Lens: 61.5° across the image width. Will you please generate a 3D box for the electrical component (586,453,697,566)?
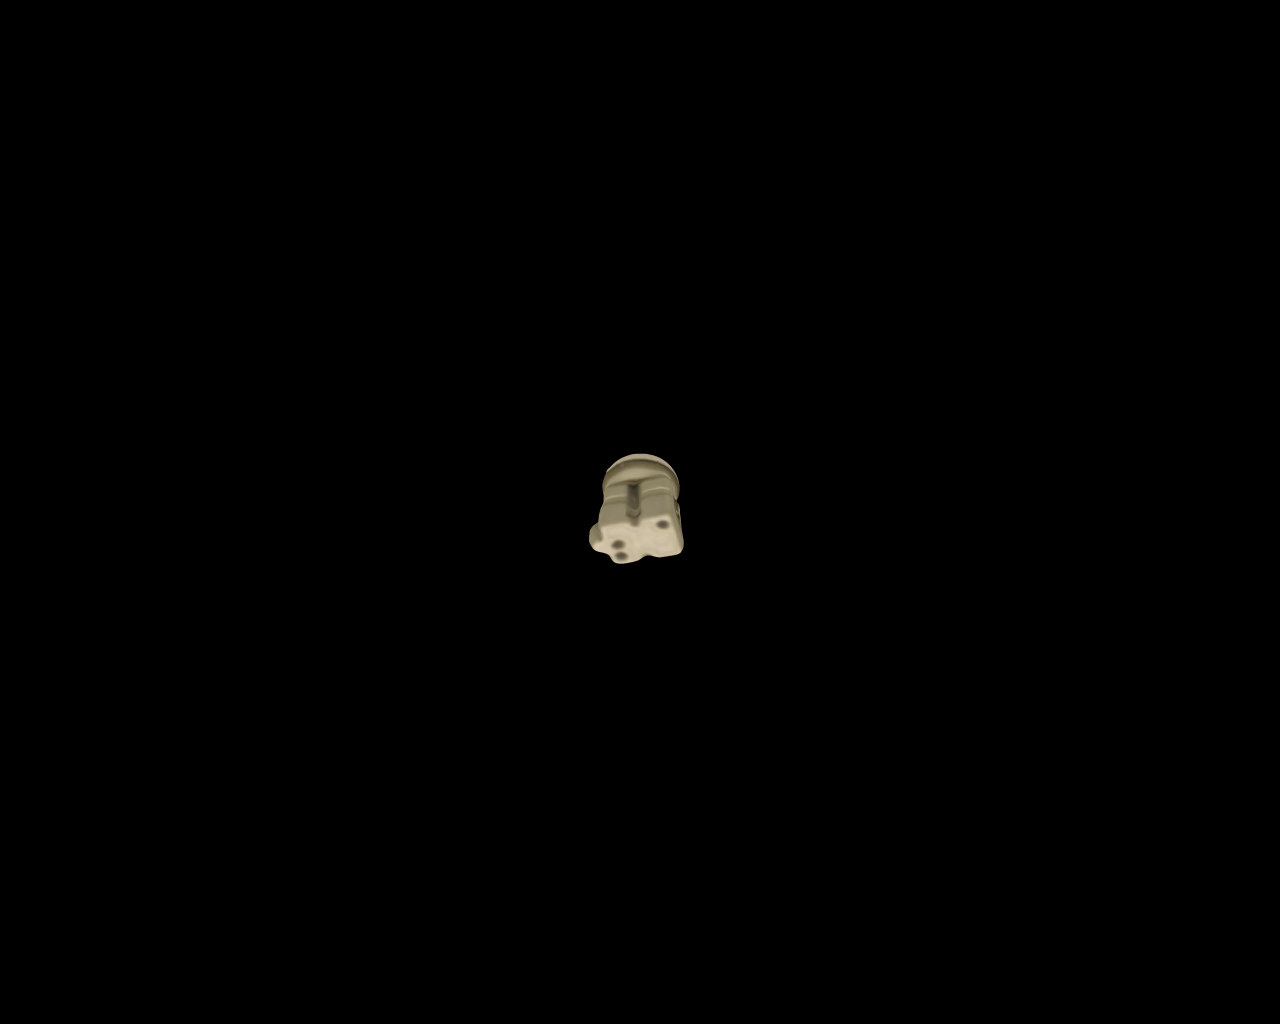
[{"bbox_3d":[0.001,-0.003,0.650,0.066,0.048,0.055,-9,44,9],"label":"electrical component"}]
